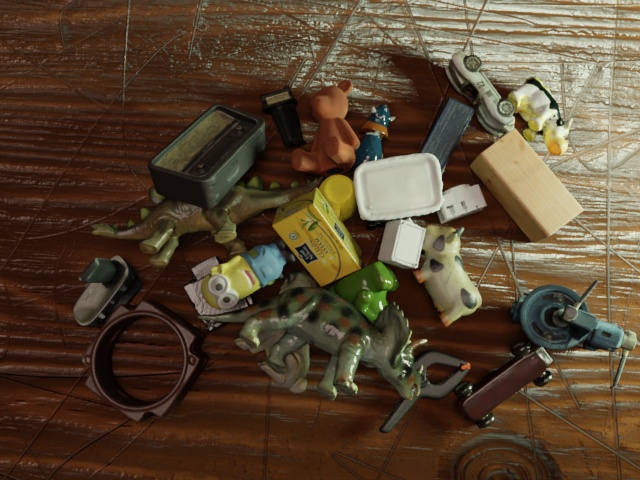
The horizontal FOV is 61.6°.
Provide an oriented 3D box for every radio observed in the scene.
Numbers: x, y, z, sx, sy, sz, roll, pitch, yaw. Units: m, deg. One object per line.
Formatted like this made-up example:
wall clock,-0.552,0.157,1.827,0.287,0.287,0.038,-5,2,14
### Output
radio,-0.207,-0.165,1.036,0.131,0.073,0.229,20,51,17

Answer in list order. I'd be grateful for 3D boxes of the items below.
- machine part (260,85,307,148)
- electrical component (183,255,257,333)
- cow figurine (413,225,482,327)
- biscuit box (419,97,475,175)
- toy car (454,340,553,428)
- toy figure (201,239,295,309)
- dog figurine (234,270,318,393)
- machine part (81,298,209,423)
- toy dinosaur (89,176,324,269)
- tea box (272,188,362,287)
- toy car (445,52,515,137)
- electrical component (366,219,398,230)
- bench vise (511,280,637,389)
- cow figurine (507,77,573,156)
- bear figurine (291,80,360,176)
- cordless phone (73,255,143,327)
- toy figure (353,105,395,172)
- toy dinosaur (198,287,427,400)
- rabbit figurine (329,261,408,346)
machine part,-0.074,-0.259,1.143,0.084,0.039,0.139,-21,79,-10
electrical component,-0.202,0.102,1.075,0.115,0.058,0.134,-30,81,-6
cow figurine,0.249,0.057,1.057,0.127,0.085,0.195,-28,79,3
biscuit box,0.247,-0.191,1.110,0.063,0.059,0.202,29,83,7
toy car,0.352,0.274,1.033,0.202,0.053,0.089,-37,86,0
toy figure,-0.137,0.066,1.013,0.180,0.089,0.082,-34,80,-19
dog figurine,-0.043,0.170,1.027,0.172,0.121,0.190,42,83,7
machine part,-0.338,0.231,1.043,0.201,0.087,0.201,33,81,7
toy dinosaur,-0.202,-0.062,1.055,0.471,0.105,0.199,-7,58,-13
tea box,-0.002,-0.003,1.028,0.098,0.068,0.169,-28,117,22
toy car,0.335,-0.302,1.120,0.056,0.073,0.202,-31,81,-7
electrical component,0.128,-0.081,1.101,0.075,0.047,0.119,-5,80,0
bench vise,0.460,0.153,0.968,0.224,0.240,0.129,29,86,22
cow figurine,0.465,-0.256,1.115,0.098,0.068,0.167,-39,83,-11
bear figurine,0.013,-0.233,1.083,0.120,0.132,0.195,-11,79,31
cordless phone,-0.426,0.097,1.018,0.089,0.184,0.146,37,83,2
toy figure,0.108,-0.208,1.118,0.058,0.064,0.154,6,72,40
toy dinosaur,0.000,0.151,0.938,0.405,0.131,0.192,27,57,13
rabbit figurine,0.096,0.145,1.027,0.159,0.121,0.170,-26,78,3
